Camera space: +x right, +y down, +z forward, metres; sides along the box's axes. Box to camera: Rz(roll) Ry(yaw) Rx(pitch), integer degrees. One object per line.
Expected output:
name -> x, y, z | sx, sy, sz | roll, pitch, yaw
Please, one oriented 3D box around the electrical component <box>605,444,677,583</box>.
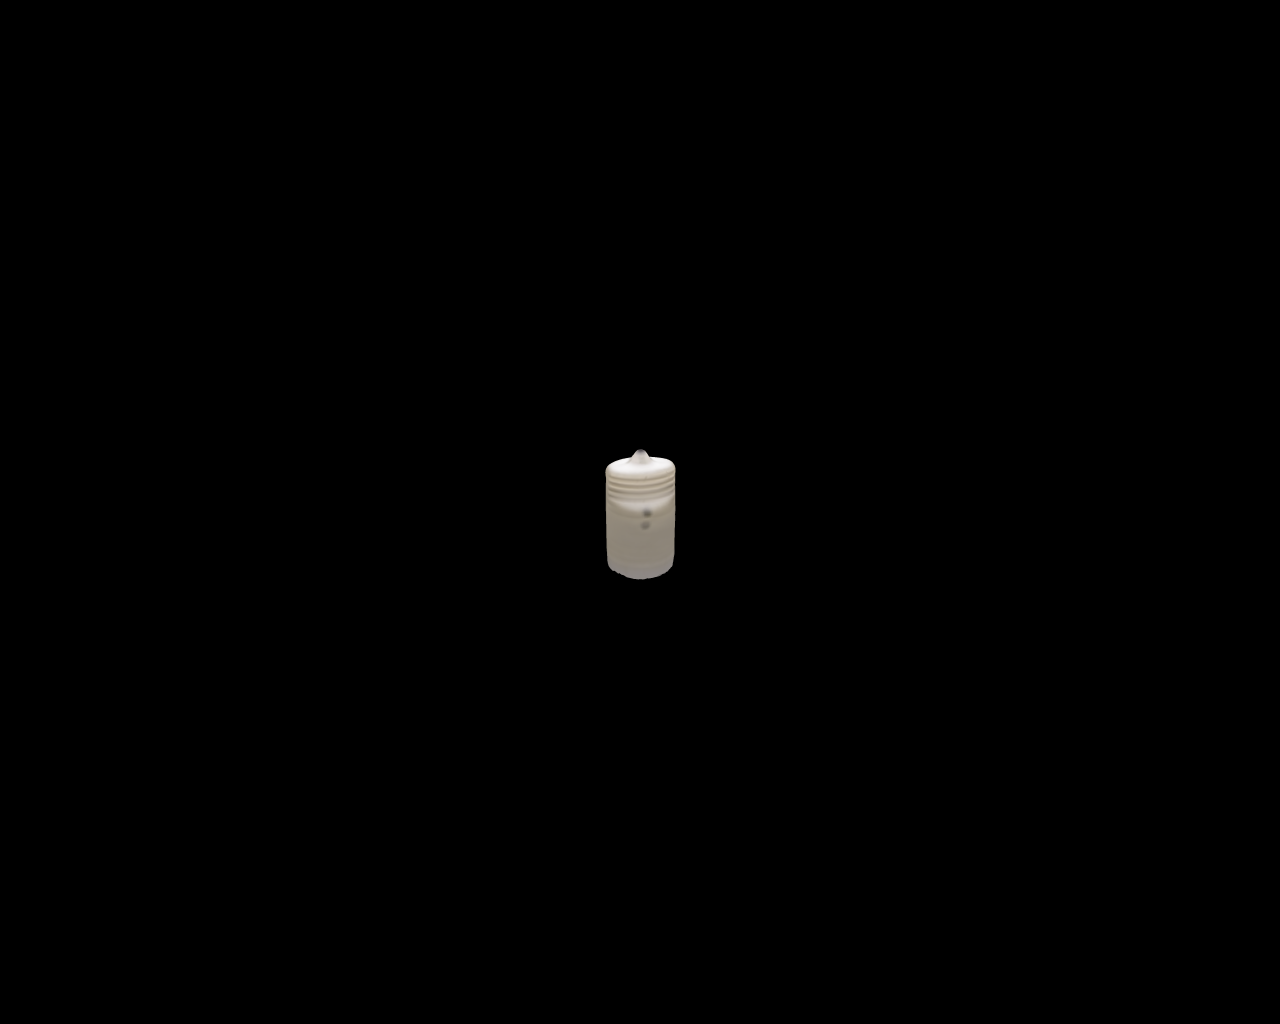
electrical component -> 0.001, -0.003, 0.650 | 0.043, 0.080, 0.043 | 0, 28, 0
